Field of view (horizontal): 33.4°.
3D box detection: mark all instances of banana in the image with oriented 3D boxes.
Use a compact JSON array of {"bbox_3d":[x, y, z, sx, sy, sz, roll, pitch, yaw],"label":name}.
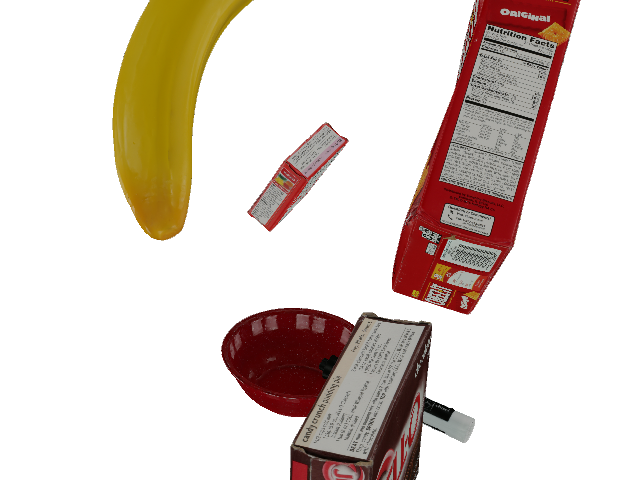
[{"bbox_3d":[-0.055,-0.091,0.501,0.070,0.197,0.037,20,-29,13],"label":"banana"}]

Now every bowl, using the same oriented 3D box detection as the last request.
[{"bbox_3d":[-0.025,0.138,1.135,0.162,0.055,0.162,3,30,-2],"label":"bowl"}]

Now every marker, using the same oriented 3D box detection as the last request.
[{"bbox_3d":[0.053,0.113,0.772,0.121,0.020,0.020,23,8,20],"label":"marker"}]

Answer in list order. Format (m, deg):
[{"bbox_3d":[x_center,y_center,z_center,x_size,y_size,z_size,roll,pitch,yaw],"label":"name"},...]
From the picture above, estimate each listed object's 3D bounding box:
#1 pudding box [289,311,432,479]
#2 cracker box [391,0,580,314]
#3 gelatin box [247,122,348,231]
[{"bbox_3d":[0.018,0.098,0.473,0.039,0.090,0.113,10,28,12],"label":"pudding box"},{"bbox_3d":[0.116,-0.073,0.763,0.072,0.213,0.164,17,-18,4],"label":"cracker box"},{"bbox_3d":[-0.020,-0.058,0.958,0.073,0.030,0.089,-51,-1,40],"label":"gelatin box"}]
